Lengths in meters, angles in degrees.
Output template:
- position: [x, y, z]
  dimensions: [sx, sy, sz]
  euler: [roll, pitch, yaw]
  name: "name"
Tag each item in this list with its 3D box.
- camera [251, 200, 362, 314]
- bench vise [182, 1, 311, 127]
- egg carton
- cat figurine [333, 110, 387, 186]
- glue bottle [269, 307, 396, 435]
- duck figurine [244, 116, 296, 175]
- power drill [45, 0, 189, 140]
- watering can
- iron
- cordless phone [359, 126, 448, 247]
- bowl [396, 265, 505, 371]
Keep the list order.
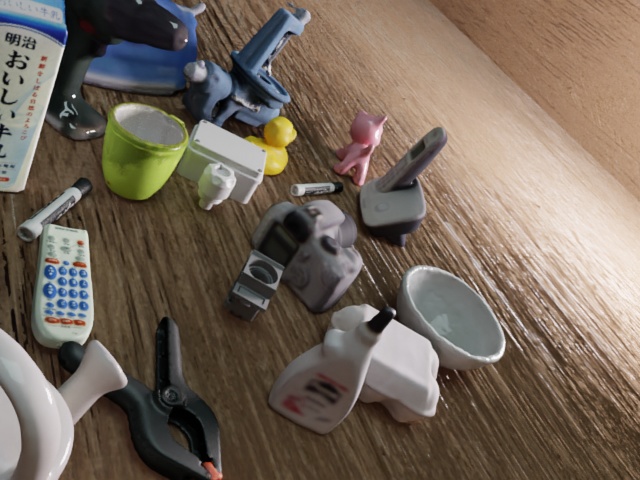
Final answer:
- position: [0.007, 0.003, 0.765]
  dimensions: [0.143, 0.100, 0.137]
  euler: [47, 33, 17]
  name: "camera"
- position: [-0.105, -0.269, 0.903]
  dimensions: [0.121, 0.219, 0.208]
  euler: [40, 32, 8]
  name: "bench vise"
- position: [0.072, 0.143, 0.672]
  dimensions: [0.150, 0.069, 0.107]
  euler: [30, 32, -9]
  name: "egg carton"
- position: [0.082, -0.183, 1.063]
  dimensions: [0.067, 0.117, 0.127]
  euler: [25, 33, -15]
  name: "cat figurine"
- position: [0.020, 0.120, 0.555]
  dimensions: [0.078, 0.173, 0.037]
  euler: [28, 32, -11]
  name: "glue bottle"
- position: [-0.079, -0.156, 0.907]
  dimensions: [0.077, 0.086, 0.105]
  euler: [48, 34, 19]
  name: "duck figurine"
- position: [-0.281, -0.233, 0.702]
  dimensions: [0.229, 0.208, 0.076]
  euler: [39, 32, 5]
  name: "power drill"
- position: [-0.196, 0.116, 0.337]
  dimensions: [0.101, 0.194, 0.173]
  euler: [32, 32, -6]
  name: "watering can"
- position: [-0.288, -0.311, 0.861]
  dimensions: [0.118, 0.141, 0.259]
  euler: [49, 34, 20]
  name: "iron"
- position: [0.147, -0.095, 0.946]
  dimensions: [0.094, 0.185, 0.147]
  euler: [23, 34, -19]
  name: "cordless phone"
- position: [0.166, 0.118, 0.788]
  dimensions: [0.168, 0.074, 0.167]
  euler: [25, 33, -17]
  name: "bowl"
